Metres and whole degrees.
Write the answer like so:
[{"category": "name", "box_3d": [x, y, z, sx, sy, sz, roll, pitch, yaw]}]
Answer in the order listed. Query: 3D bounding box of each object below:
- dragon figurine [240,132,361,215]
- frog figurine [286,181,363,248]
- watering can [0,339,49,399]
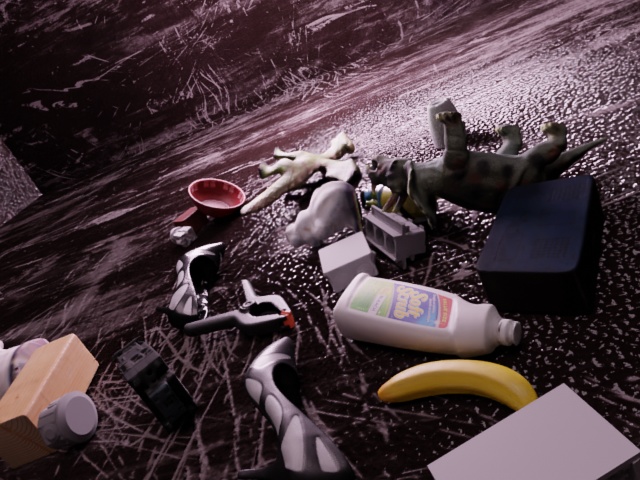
[{"category": "dragon figurine", "box_3d": [-0.018, -0.173, 1.327, 0.242, 0.120, 0.419, -4, 34, 25]}, {"category": "frog figurine", "box_3d": [0.003, -0.053, 1.054, 0.159, 0.120, 0.141, -10, 47, 7]}, {"category": "watering can", "box_3d": [-0.648, 0.271, 1.052, 0.224, 0.102, 0.353, -25, 26, 0]}]
